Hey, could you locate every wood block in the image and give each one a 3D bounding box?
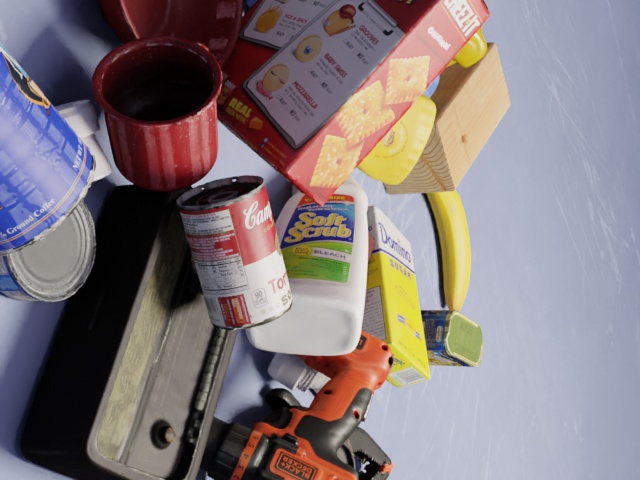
[{"bbox_3d":[0.145,-0.147,1.263,0.205,0.090,0.091,-52,131,-46],"label":"wood block"}]

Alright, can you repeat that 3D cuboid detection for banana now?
[{"bbox_3d":[0.157,-0.009,1.328,0.069,0.037,0.198,-36,118,-36],"label":"banana"}]

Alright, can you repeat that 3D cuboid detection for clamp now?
[{"bbox_3d":[0.007,0.223,1.074,0.209,0.036,0.164,1,88,-54],"label":"clamp"}]

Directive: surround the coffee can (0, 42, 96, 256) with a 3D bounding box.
[{"bbox_3d":[-0.222,-0.072,0.665,0.140,0.103,0.102,56,44,-40],"label":"coffee can"}]

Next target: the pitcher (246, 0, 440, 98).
[{"bbox_3d":[0.028,-0.233,1.063,0.145,0.149,0.242,-85,155,-46],"label":"pitcher"}]

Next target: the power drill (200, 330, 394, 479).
[{"bbox_3d":[-0.027,0.145,0.925,0.187,0.184,0.057,-62,178,-41],"label":"power drill"}]

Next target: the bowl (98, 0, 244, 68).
[{"bbox_3d":[-0.130,-0.207,0.861,0.161,0.055,0.162,5,84,-58],"label":"bowl"}]

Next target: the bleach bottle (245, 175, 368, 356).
[{"bbox_3d":[-0.007,0.001,0.991,0.250,0.102,0.068,-85,180,-55],"label":"bleach bottle"}]

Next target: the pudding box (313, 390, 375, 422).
[{"bbox_3d":[0.022,0.122,1.102,0.113,0.039,0.090,54,45,-39],"label":"pudding box"}]

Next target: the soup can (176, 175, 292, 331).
[{"bbox_3d":[-0.064,0.010,0.811,0.068,0.069,0.102,-38,120,-52],"label":"soup can"}]

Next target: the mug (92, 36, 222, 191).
[{"bbox_3d":[-0.113,-0.099,0.799,0.081,0.093,0.117,93,18,-52],"label":"mug"}]

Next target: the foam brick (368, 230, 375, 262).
[{"bbox_3d":[0.014,0.015,1.080,0.051,0.053,0.078,57,43,-39],"label":"foam brick"}]

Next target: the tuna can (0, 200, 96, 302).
[{"bbox_3d":[-0.201,0.001,0.758,0.086,0.034,0.086,4,85,-57],"label":"tuna can"}]

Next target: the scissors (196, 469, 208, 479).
[{"bbox_3d":[-0.093,0.273,0.934,0.096,0.016,0.201,43,53,-46],"label":"scissors"}]

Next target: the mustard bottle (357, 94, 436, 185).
[{"bbox_3d":[0.013,-0.125,1.037,0.191,0.058,0.096,17,110,-26],"label":"mustard bottle"}]

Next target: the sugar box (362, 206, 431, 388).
[{"bbox_3d":[0.070,0.058,1.123,0.093,0.048,0.176,44,34,-46],"label":"sugar box"}]

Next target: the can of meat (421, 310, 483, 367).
[{"bbox_3d":[0.132,0.114,1.233,0.102,0.084,0.057,30,64,-53],"label":"can of meat"}]

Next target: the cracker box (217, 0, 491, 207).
[{"bbox_3d":[0.011,-0.158,0.898,0.213,0.164,0.072,-48,141,0],"label":"cracker box"}]
